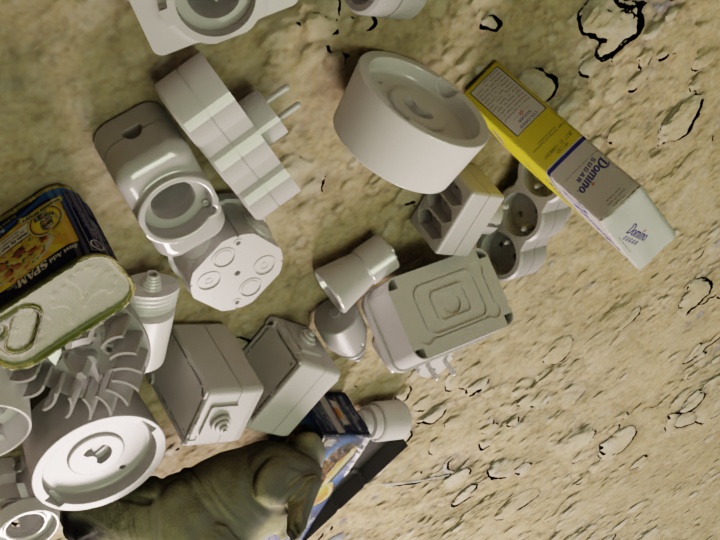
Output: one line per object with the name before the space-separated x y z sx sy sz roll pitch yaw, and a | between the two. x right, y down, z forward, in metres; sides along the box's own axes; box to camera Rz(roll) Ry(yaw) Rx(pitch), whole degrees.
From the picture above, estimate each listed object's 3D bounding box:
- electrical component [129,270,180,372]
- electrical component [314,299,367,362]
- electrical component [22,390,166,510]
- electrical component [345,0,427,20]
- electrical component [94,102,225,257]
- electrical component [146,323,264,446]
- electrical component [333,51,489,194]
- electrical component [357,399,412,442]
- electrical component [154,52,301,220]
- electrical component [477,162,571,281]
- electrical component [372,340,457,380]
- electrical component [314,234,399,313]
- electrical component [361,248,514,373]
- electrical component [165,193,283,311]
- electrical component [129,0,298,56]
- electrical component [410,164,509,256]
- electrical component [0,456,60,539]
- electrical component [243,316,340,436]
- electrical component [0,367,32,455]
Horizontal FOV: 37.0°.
electrical component | -0.163 0.034 0.815 0.043 0.043 0.081 -7 133 -32
electrical component | -0.013 0.056 0.952 0.040 0.040 0.078 -32 141 -5
electrical component | -0.217 0.133 0.861 0.108 0.060 0.108 -21 139 -19
electrical component | 0.046 -0.228 0.699 0.074 0.052 0.138 -3 131 -35
electrical component | -0.133 -0.057 0.732 0.054 0.059 0.095 -31 141 -7
electrical component | -0.120 0.095 0.866 0.061 0.096 0.061 1 128 -39
electrical component | 0.032 -0.101 0.777 0.108 0.108 0.060 5 132 -40
electrical component | 0.015 0.151 1.068 0.078 0.040 0.040 0 129 -37
electrical component | -0.075 -0.099 0.739 0.074 0.052 0.138 -36 141 0
electrical component | 0.164 -0.055 0.962 0.074 0.052 0.138 -14 139 -45
electrical component | 0.061 0.073 0.994 0.066 0.076 0.047 -11 135 -28
electrical component | 0.000 0.000 0.905 0.065 0.044 0.044 -35 142 -9
electrical component | 0.067 0.036 0.945 0.113 0.078 0.057 -19 172 -30
electrical component | -0.102 -0.013 0.807 0.080 0.051 0.080 -21 139 -19
electrical component | -0.049 -0.204 0.601 0.186 0.060 0.105 -21 130 0
electrical component | 0.096 -0.050 0.921 0.077 0.047 0.065 4 127 -39
electrical component | -0.279 0.191 0.876 0.078 0.057 0.058 2 128 -38
electrical component | -0.063 0.088 0.930 0.061 0.061 0.096 23 114 -47
electrical component | -0.291 0.099 0.788 0.099 0.064 0.099 -16 149 -10
